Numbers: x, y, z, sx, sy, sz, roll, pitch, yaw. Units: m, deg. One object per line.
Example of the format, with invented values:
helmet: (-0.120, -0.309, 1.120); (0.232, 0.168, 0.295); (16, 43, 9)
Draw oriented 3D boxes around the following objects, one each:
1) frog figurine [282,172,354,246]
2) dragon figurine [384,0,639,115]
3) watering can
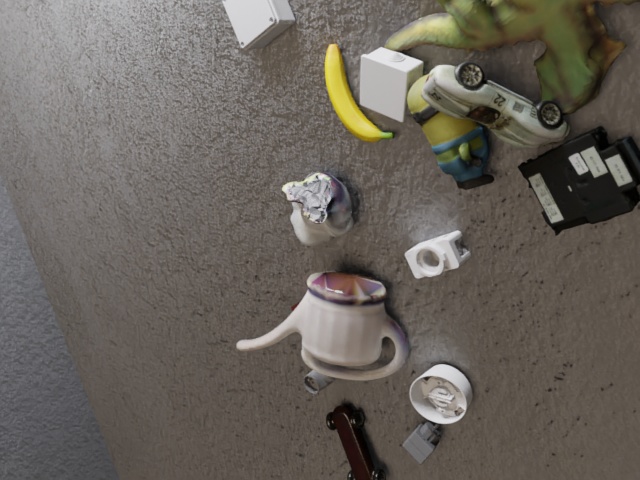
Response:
frog figurine: (0.003, -0.050, 0.991); (0.138, 0.124, 0.156); (24, 159, 23)
dragon figurine: (0.260, -0.264, 0.665); (0.242, 0.124, 0.406); (59, 151, -3)
watering can: (0.002, 0.164, 1.005); (0.348, 0.105, 0.221); (8, 109, 10)
